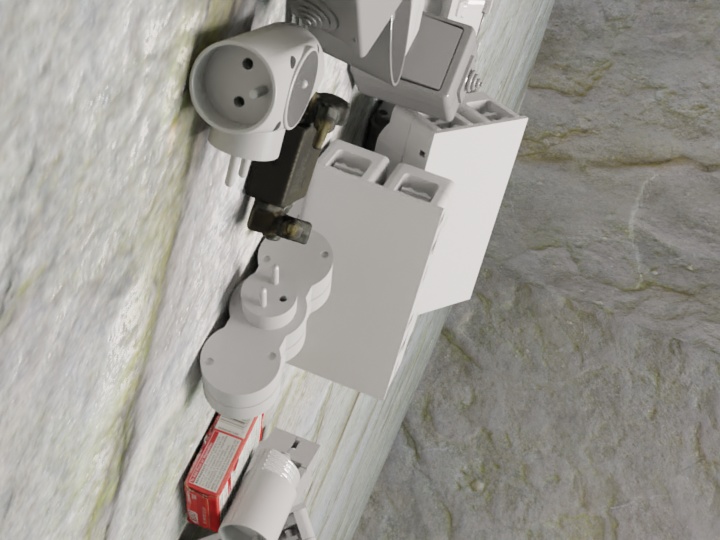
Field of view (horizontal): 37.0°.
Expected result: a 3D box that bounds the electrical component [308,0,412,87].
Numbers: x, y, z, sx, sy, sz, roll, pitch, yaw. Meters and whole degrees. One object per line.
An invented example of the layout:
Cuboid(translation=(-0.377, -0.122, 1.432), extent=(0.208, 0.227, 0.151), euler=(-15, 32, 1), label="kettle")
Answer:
Cuboid(translation=(0.008, -0.168, 0.648), extent=(0.099, 0.064, 0.099), euler=(21, 90, -81), label="electrical component")

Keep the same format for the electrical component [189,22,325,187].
Cuboid(translation=(-0.053, -0.080, 0.535), extent=(0.077, 0.044, 0.079), euler=(-51, 160, -66), label="electrical component")

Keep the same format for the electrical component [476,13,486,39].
Cuboid(translation=(0.085, -0.240, 1.002), extent=(0.078, 0.057, 0.058), euler=(-48, 157, -68), label="electrical component")

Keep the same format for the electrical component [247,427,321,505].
Cuboid(translation=(-0.080, 0.190, 0.983), extent=(0.089, 0.056, 0.050), euler=(-54, 162, -62), label="electrical component")

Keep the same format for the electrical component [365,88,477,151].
Cuboid(translation=(0.057, -0.135, 1.001), extent=(0.113, 0.078, 0.057), euler=(-61, 171, -47), label="electrical component")

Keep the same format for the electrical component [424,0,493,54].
Cuboid(translation=(0.070, -0.224, 0.872), extent=(0.078, 0.063, 0.121), euler=(-120, -146, -44), label="electrical component")

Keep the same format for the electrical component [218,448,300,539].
Cuboid(translation=(-0.072, 0.173, 0.821), extent=(0.043, 0.043, 0.081), euler=(102, 10, -47), label="electrical component")

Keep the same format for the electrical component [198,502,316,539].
Cuboid(translation=(-0.083, 0.259, 0.909), extent=(0.186, 0.105, 0.060), euler=(90, -20, -67), label="electrical component")

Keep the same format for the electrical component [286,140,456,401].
Cuboid(translation=(0.000, 0.000, 0.864), extent=(0.060, 0.105, 0.186), euler=(-57, 166, -56), label="electrical component")

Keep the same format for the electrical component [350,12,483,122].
Cuboid(translation=(0.048, -0.159, 0.818), extent=(0.061, 0.096, 0.061), euler=(54, 57, -76), label="electrical component")

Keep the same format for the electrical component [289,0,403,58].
Cuboid(translation=(0.002, -0.170, 0.539), extent=(0.099, 0.048, 0.099), euler=(-58, 170, -13), label="electrical component")

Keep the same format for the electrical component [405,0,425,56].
Cuboid(translation=(0.024, -0.198, 0.744), extent=(0.065, 0.047, 0.076), euler=(102, 10, -52), label="electrical component")

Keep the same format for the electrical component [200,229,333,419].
Cuboid(translation=(-0.061, 0.024, 0.714), extent=(0.073, 0.052, 0.138), euler=(97, 16, -57), label="electrical component")

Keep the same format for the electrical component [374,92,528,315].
Cuboid(translation=(0.061, -0.055, 0.922), extent=(0.105, 0.060, 0.186), euler=(-14, 132, -37), label="electrical component")
